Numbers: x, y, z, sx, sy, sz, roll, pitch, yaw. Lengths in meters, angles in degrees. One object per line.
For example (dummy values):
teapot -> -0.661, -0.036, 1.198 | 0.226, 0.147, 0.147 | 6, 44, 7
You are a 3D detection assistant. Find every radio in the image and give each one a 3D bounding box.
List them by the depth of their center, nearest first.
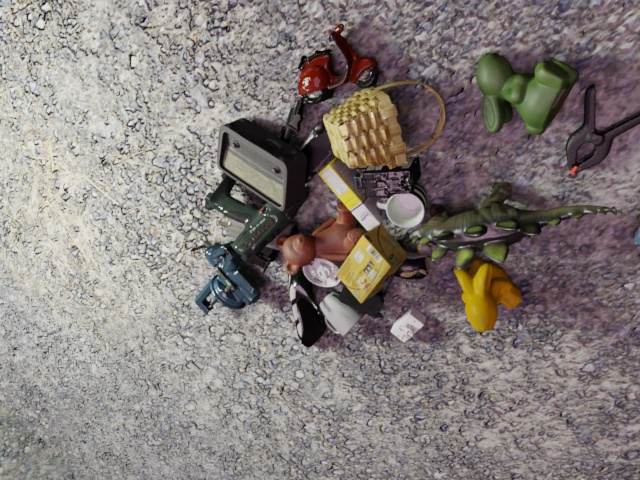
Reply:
radio -> -0.137, -0.180, 1.245 | 0.230, 0.073, 0.131 | 33, 136, 24

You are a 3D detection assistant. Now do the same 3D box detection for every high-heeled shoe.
high-heeled shoe -> -0.051, 0.190, 1.476 | 0.145, 0.086, 0.248 | 51, 150, 29

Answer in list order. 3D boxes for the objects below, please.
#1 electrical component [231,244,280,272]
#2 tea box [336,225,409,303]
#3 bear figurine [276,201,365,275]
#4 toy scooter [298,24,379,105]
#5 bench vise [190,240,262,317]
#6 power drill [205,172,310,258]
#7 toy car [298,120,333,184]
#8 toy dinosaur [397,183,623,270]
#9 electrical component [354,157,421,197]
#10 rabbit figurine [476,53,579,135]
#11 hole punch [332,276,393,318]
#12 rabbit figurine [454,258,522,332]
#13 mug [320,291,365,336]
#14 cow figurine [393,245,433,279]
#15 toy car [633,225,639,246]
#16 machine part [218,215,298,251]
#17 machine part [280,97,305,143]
electrical component -> -0.173, 0.025, 1.422 | 0.119, 0.075, 0.047 | 35, 126, 4
tea box -> 0.116, 0.057, 1.225 | 0.098, 0.068, 0.169 | 51, 143, 15
bear figurine -> -0.003, -0.001, 1.273 | 0.196, 0.120, 0.131 | -12, 152, -9
toy scooter -> 0.025, -0.367, 1.120 | 0.184, 0.075, 0.135 | -12, 113, 24
bench vise -> -0.282, 0.122, 1.493 | 0.223, 0.129, 0.240 | 41, 118, -4
power drill -> -0.165, -0.085, 1.326 | 0.207, 0.086, 0.232 | 36, 84, 11
toy car -> -0.008, -0.205, 1.236 | 0.073, 0.056, 0.201 | 41, 127, -7
toy dinosaur -> 0.350, -0.026, 1.100 | 0.472, 0.198, 0.105 | -18, 112, 31
electrical component -> 0.145, -0.139, 1.172 | 0.134, 0.115, 0.058 | 0, 113, 23
rabbit figurine -> 0.372, -0.284, 1.019 | 0.170, 0.121, 0.159 | 36, 134, 23
hole punch -> 0.114, 0.124, 1.359 | 0.142, 0.092, 0.115 | 21, 148, 2
rabbit figurine -> 0.368, 0.123, 1.191 | 0.122, 0.173, 0.162 | -10, 117, 31
mug -> 0.049, 0.194, 1.426 | 0.107, 0.081, 0.109 | 46, 137, 9
cow figurine -> 0.178, 0.056, 1.278 | 0.168, 0.098, 0.068 | 1, 124, 22
toy car -> 0.696, -0.010, 1.021 | 0.162, 0.103, 0.109 | 28, 124, 19
machine part -> -0.147, -0.025, 1.380 | 0.243, 0.079, 0.079 | 14, 122, 15
machine part -> -0.069, -0.253, 1.229 | 0.039, 0.084, 0.138 | 15, 139, -17
